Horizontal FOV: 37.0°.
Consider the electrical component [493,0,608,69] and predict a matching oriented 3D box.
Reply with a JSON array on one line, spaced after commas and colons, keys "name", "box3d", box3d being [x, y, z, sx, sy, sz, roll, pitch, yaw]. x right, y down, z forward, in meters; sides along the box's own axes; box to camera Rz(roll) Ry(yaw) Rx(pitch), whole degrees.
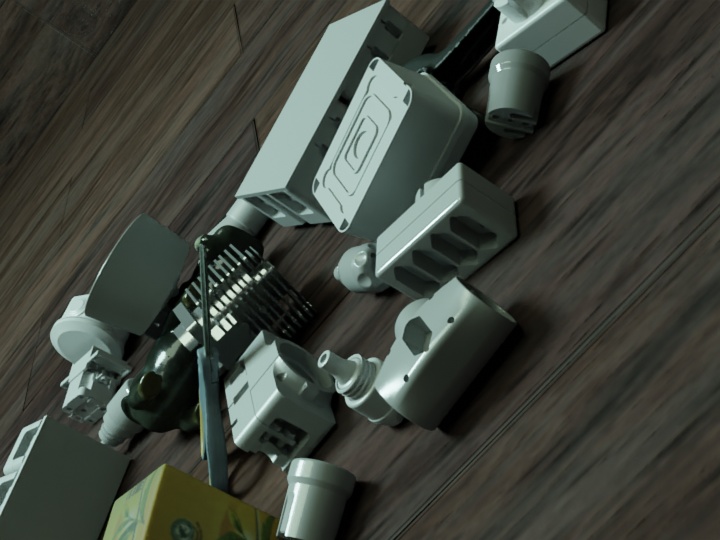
[{"name": "electrical component", "box3d": [0.115, -0.179, 0.715, 0.066, 0.077, 0.047, -32, 34, 43]}]

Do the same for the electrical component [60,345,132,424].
[{"name": "electrical component", "box3d": [-0.279, 0.122, 1.125, 0.081, 0.042, 0.063, -38, 34, 37]}]

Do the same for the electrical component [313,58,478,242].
[{"name": "electrical component", "box3d": [0.023, -0.080, 0.749, 0.113, 0.057, 0.078, -63, 32, 20]}]

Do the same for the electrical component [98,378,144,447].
[{"name": "electrical component", "box3d": [-0.216, 0.136, 0.991, 0.078, 0.040, 0.040, -51, 25, 13]}]

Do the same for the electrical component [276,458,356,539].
[{"name": "electrical component", "box3d": [-0.027, 0.139, 0.636, 0.040, 0.040, 0.046, -19, 50, 54]}]

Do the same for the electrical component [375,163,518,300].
[{"name": "electrical component", "box3d": [0.054, -0.033, 0.689, 0.083, 0.047, 0.075, -43, 28, 34]}]

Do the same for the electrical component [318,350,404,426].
[{"name": "electrical component", "box3d": [0.002, 0.067, 0.642, 0.035, 0.061, 0.035, -43, 27, 29]}]

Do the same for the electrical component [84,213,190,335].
[{"name": "electrical component", "box3d": [-0.188, 0.004, 0.907, 0.099, 0.064, 0.099, -53, 18, 26]}]

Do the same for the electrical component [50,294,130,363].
[{"name": "electrical component", "box3d": [-0.289, 0.067, 1.165, 0.080, 0.080, 0.051, -35, 27, 39]}]

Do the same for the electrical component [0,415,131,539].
[{"name": "electrical component", "box3d": [-0.280, 0.218, 0.947, 0.062, 0.089, 0.150, -25, 39, 49]}]

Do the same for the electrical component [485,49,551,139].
[{"name": "electrical component", "box3d": [0.102, -0.115, 0.708, 0.040, 0.040, 0.046, -23, 46, 51]}]

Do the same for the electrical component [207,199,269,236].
[{"name": "electrical component", "box3d": [-0.115, -0.039, 1.018, 0.065, 0.044, 0.044, -55, 24, -8]}]

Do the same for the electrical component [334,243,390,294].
[{"name": "electrical component", "box3d": [0.000, 0.000, 0.762, 0.061, 0.035, 0.035, -10, 51, 61]}]

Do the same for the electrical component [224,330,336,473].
[{"name": "electrical component", "box3d": [-0.054, 0.086, 0.737, 0.055, 0.050, 0.089, -51, 25, 13]}]

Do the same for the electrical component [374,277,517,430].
[{"name": "electrical component", "box3d": [0.043, 0.041, 0.619, 0.077, 0.043, 0.079, -53, 24, 8]}]

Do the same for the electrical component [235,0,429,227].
[{"name": "electrical component", "box3d": [-0.021, -0.130, 0.928, 0.105, 0.060, 0.186, -1, 59, 62]}]
